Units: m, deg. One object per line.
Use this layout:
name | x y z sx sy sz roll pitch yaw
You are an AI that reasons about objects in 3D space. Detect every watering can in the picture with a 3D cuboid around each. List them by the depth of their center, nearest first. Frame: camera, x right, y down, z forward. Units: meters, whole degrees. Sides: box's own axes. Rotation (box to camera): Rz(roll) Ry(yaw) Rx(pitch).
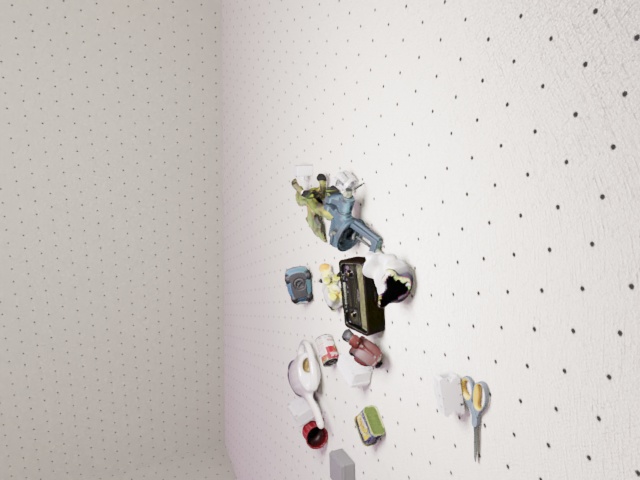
watering can | -0.053 0.584 2.074 0.104 0.354 0.220 0 -25 -20

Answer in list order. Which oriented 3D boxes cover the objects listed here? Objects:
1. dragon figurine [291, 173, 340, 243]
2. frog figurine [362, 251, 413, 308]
dragon figurine | 0.006 -0.094 1.868 0.123 0.237 0.418 -24 48 -15
frog figurine | 0.186 0.097 1.428 0.123 0.135 0.162 -13 26 -5
